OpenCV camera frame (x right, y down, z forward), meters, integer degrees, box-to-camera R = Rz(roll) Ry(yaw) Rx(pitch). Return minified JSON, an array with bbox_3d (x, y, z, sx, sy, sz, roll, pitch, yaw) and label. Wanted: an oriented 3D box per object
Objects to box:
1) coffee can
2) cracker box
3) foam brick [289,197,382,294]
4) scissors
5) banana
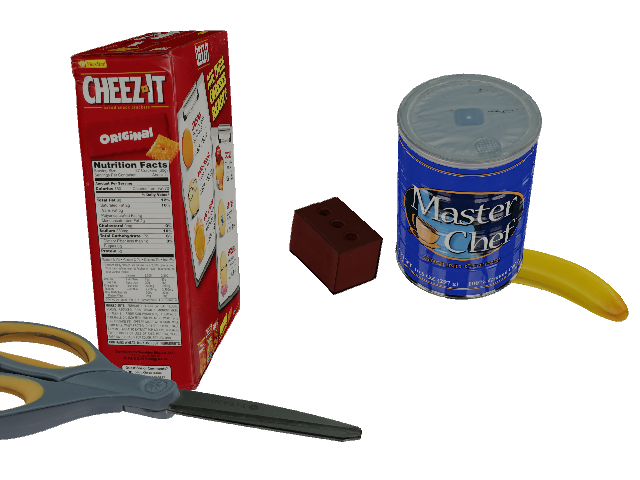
[{"bbox_3d":[0.109,-0.040,0.808,0.103,0.140,0.103,-2,45,2],"label":"coffee can"},{"bbox_3d":[-0.105,-0.027,0.720,0.072,0.214,0.164,-1,15,7],"label":"cracker box"},{"bbox_3d":[0.014,0.004,1.012,0.052,0.051,0.078,-20,44,-30],"label":"foam brick"},{"bbox_3d":[-0.092,0.077,0.480,0.202,0.016,0.096,15,28,26],"label":"scissors"},{"bbox_3d":[0.222,0.040,1.090,0.198,0.037,0.069,11,47,27],"label":"banana"}]
